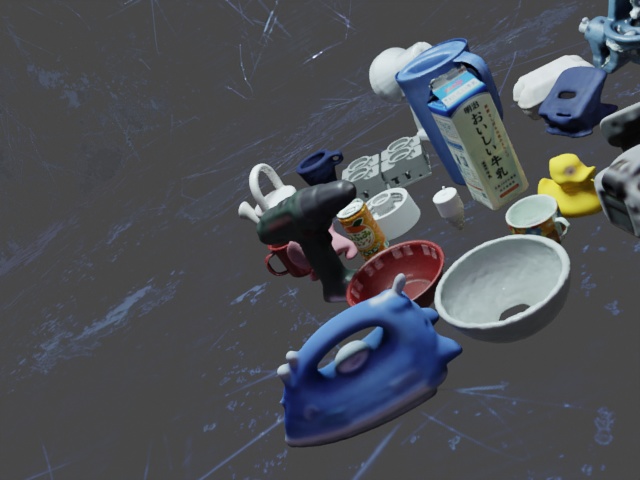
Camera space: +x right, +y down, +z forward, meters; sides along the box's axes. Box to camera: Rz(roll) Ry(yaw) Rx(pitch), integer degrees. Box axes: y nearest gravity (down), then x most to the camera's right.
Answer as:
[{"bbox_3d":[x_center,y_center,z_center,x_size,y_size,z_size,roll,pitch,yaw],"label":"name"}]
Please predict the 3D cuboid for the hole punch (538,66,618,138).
[{"bbox_3d":[0.445,-0.242,1.003,0.101,0.091,0.108,-37,26,-8],"label":"hole punch"}]

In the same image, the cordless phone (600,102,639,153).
[{"bbox_3d":[0.473,-0.224,0.829,0.147,0.185,0.094,-23,27,20],"label":"cordless phone"}]

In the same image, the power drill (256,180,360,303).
[{"bbox_3d":[0.009,0.003,0.933,0.228,0.209,0.076,-8,35,42],"label":"power drill"}]

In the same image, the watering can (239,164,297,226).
[{"bbox_3d":[-0.092,-0.067,1.191,0.172,0.194,0.101,-26,26,15],"label":"watering can"}]

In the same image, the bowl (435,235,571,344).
[{"bbox_3d":[0.233,0.072,0.709,0.167,0.075,0.167,-26,26,14],"label":"bowl"}]

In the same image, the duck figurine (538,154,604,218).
[{"bbox_3d":[0.359,-0.085,0.830,0.078,0.086,0.104,-43,27,-20],"label":"duck figurine"}]

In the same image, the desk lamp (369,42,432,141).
[{"bbox_3d":[0.225,-0.336,1.280,0.118,0.214,0.202,-40,26,-15],"label":"desk lamp"}]

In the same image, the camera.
[{"bbox_3d":[0.434,-0.074,0.706,0.137,0.101,0.143,-33,25,1],"label":"camera"}]

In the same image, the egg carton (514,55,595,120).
[{"bbox_3d":[0.456,-0.300,1.118,0.150,0.069,0.107,-25,26,16],"label":"egg carton"}]

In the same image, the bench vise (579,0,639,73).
[{"bbox_3d":[0.537,-0.403,1.032,0.122,0.220,0.206,-44,27,-22],"label":"bench vise"}]

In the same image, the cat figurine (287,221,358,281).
[{"bbox_3d":[-0.008,0.014,1.040,0.067,0.118,0.128,3,43,51],"label":"cat figurine"}]

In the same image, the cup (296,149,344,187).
[{"bbox_3d":[0.016,-0.156,1.341,0.117,0.095,0.092,-20,28,25],"label":"cup"}]

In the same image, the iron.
[{"bbox_3d":[0.036,0.152,0.715,0.258,0.142,0.118,-32,25,2],"label":"iron"}]
